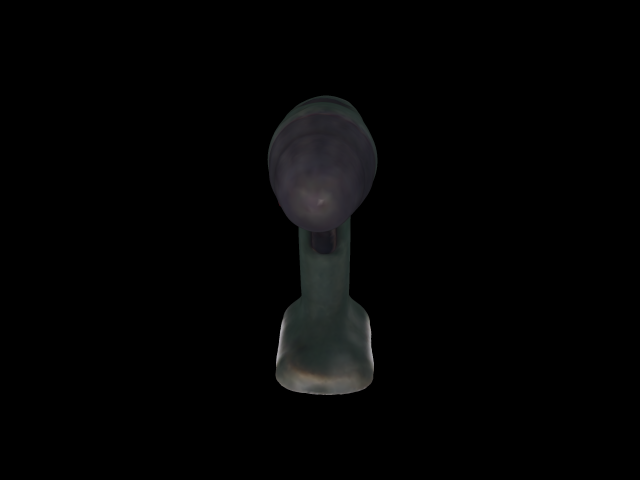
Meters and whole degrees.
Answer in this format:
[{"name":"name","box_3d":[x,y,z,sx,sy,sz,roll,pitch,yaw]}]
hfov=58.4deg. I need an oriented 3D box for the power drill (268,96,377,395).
[{"name":"power drill","box_3d":[0.004,0.001,0.400,0.075,0.208,0.229,0,32,0]}]
